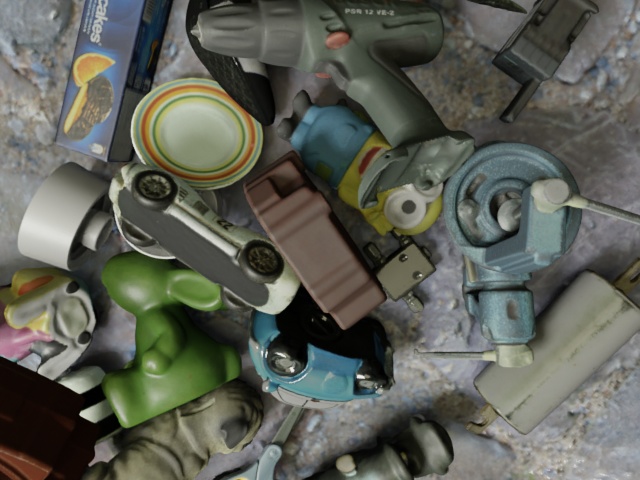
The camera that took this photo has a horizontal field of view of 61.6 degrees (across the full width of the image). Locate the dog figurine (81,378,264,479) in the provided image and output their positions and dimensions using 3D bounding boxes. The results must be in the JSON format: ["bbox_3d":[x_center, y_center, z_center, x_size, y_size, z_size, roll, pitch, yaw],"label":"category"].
[{"bbox_3d":[-0.157,0.232,0.560,0.190,0.172,0.121,-35,105,16],"label":"dog figurine"}]

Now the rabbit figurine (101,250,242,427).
[{"bbox_3d":[-0.163,0.084,0.562,0.159,0.121,0.170,-23,86,3],"label":"rabbit figurine"}]

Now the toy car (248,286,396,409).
[{"bbox_3d":[-0.007,0.125,0.569,0.162,0.109,0.102,20,122,-10],"label":"toy car"}]

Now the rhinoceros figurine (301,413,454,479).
[{"bbox_3d":[0.056,0.256,0.574,0.190,0.112,0.073,-38,66,22],"label":"rhinoceros figurine"}]

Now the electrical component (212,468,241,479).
[{"bbox_3d":[-0.112,0.352,0.627,0.115,0.058,0.134,-31,94,11],"label":"electrical component"}]

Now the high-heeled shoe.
[{"bbox_3d":[-0.069,-0.252,0.539,0.145,0.086,0.248,-36,112,-20],"label":"high-heeled shoe"}]

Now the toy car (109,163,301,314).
[{"bbox_3d":[-0.110,0.000,0.509,0.202,0.056,0.073,34,136,-1],"label":"toy car"}]

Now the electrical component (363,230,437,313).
[{"bbox_3d":[0.092,0.031,0.578,0.063,0.021,0.094,-38,93,8],"label":"electrical component"}]

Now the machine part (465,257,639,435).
[{"bbox_3d":[0.243,0.114,0.550,0.079,0.079,0.243,40,99,-2],"label":"machine part"}]

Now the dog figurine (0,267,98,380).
[{"bbox_3d":[-0.381,0.086,0.587,0.219,0.191,0.108,17,135,28],"label":"dog figurine"}]

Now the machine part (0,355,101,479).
[{"bbox_3d":[-0.327,0.194,0.484,0.201,0.087,0.201,34,120,-20],"label":"machine part"}]

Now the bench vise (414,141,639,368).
[{"bbox_3d":[0.168,0.006,0.469,0.129,0.240,0.223,9,83,7],"label":"bench vise"}]

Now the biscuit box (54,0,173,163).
[{"bbox_3d":[-0.210,-0.184,0.552,0.063,0.059,0.202,18,99,3],"label":"biscuit box"}]

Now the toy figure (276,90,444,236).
[{"bbox_3d":[0.045,-0.077,0.538,0.180,0.089,0.082,35,113,8],"label":"toy figure"}]

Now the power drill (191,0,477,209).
[{"bbox_3d":[0.026,-0.131,0.472,0.232,0.086,0.207,-15,62,-23],"label":"power drill"}]

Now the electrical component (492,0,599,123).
[{"bbox_3d":[0.199,-0.174,0.513,0.048,0.075,0.119,36,103,-2],"label":"electrical component"}]

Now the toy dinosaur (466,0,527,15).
[{"bbox_3d":[0.005,-0.322,0.445,0.192,0.131,0.405,-38,85,-21],"label":"toy dinosaur"}]

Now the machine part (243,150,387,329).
[{"bbox_3d":[-0.001,-0.002,0.509,0.056,0.179,0.179,-34,94,4],"label":"machine part"}]
